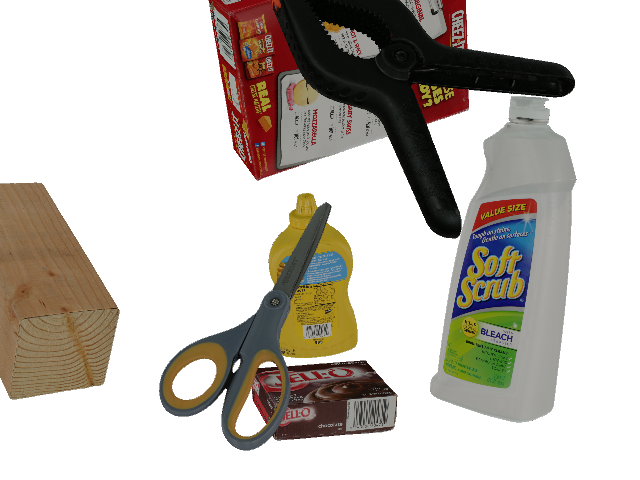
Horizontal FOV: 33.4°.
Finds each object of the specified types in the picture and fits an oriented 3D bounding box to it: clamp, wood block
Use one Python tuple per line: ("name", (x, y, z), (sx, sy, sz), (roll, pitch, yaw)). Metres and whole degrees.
("clamp", (0.049, -0.104, 0.709), (0.210, 0.164, 0.036), (31, -30, 5))
("wood block", (-0.270, 0.039, 0.985), (0.090, 0.091, 0.206), (-5, 37, -34))

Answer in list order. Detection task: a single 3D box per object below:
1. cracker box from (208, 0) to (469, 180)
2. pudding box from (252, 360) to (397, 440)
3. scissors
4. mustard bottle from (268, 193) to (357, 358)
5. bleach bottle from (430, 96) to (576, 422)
("cracker box", (0.019, -0.165, 0.927), (0.213, 0.164, 0.072), (-20, 40, -15))
("pudding box", (0.002, 0.141, 0.956), (0.113, 0.039, 0.090), (0, 15, -16))
("scissors", (-0.051, 0.050, 0.734), (0.096, 0.201, 0.016), (2, -38, 8))
("mustard bottle", (-0.010, 0.038, 1.223), (0.096, 0.192, 0.058), (-5, 23, -3))
("bleach bottle", (0.148, 0.011, 0.852), (0.103, 0.251, 0.067), (13, 14, 41))
